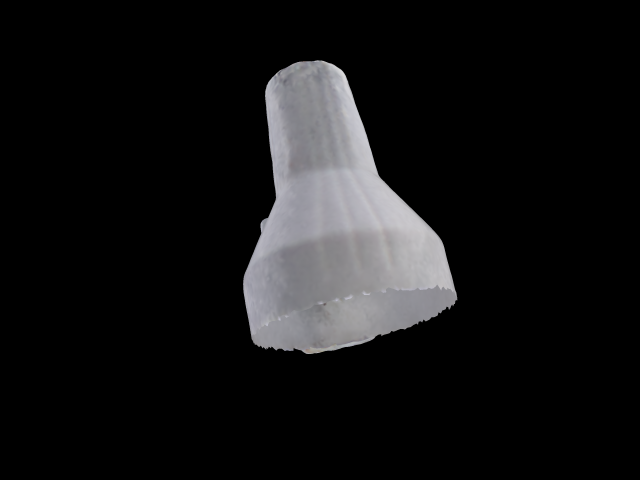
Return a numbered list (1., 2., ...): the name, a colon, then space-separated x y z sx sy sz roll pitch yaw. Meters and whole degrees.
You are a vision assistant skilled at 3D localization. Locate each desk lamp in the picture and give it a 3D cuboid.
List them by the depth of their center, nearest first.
1. desk lamp: 0.004 0.001 0.400 0.118 0.214 0.203 -9 54 -6
